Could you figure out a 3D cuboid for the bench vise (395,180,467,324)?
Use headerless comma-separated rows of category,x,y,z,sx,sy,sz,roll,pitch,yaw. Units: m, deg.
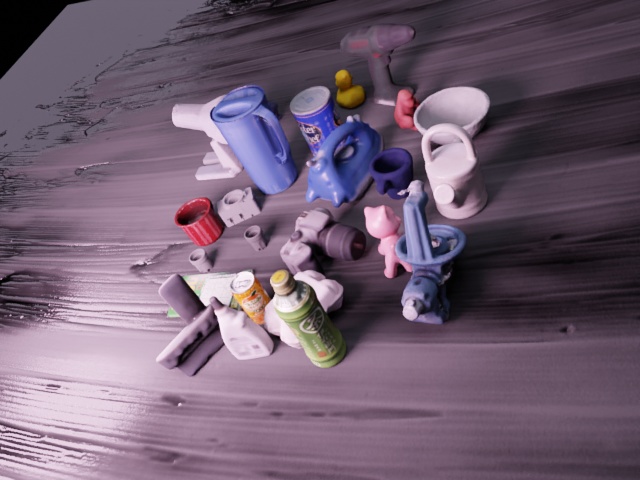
bench vise,0.181,0.023,0.944,0.121,0.220,0.207,-12,45,17

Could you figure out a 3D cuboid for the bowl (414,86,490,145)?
bowl,0.296,-0.261,1.266,0.167,0.075,0.167,-14,44,15

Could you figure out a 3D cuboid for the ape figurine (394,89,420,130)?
ape figurine,0.207,-0.312,1.348,0.075,0.092,0.078,26,65,42

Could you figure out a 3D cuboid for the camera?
camera,0.010,0.004,1.138,0.136,0.101,0.143,14,57,37

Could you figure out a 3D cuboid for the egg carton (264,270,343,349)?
egg carton,-0.031,0.126,1.066,0.107,0.070,0.150,25,64,41

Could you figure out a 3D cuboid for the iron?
iron,0.057,-0.197,1.278,0.118,0.142,0.259,13,56,36

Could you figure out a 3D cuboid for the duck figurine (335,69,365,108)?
duck figurine,0.071,-0.406,1.514,0.077,0.086,0.104,-30,42,-1

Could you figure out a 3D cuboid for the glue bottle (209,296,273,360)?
glue bottle,-0.150,0.154,1.023,0.078,0.174,0.037,-11,45,18

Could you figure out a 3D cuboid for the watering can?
watering can,0.251,-0.134,1.077,0.100,0.195,0.172,-18,43,11

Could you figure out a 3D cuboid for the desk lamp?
desk lamp,-0.266,-0.263,1.456,0.202,0.214,0.118,-4,48,25

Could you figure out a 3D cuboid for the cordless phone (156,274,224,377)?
cordless phone,-0.269,0.155,1.075,0.093,0.185,0.148,21,61,40

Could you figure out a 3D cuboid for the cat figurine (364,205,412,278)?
cat figurine,0.128,-0.011,1.079,0.067,0.118,0.127,-22,43,7

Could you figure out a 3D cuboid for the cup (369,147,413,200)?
cup,0.153,-0.120,1.189,0.091,0.095,0.118,4,51,30

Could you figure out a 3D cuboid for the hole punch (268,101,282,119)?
hole punch,-0.177,-0.356,1.590,0.108,0.091,0.101,14,57,37

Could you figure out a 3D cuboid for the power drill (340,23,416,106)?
power drill,0.160,-0.437,1.406,0.228,0.209,0.076,20,61,39
